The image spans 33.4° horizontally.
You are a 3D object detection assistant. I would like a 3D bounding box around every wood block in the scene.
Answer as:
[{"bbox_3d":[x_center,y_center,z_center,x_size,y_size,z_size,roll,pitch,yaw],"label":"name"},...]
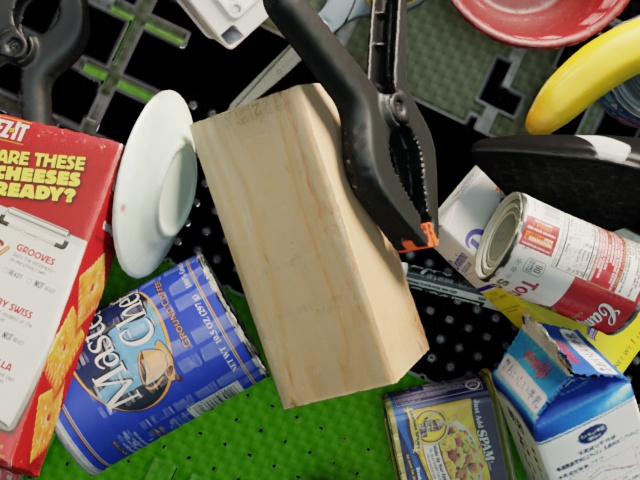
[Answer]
[{"bbox_3d":[-0.005,0.001,0.752,0.090,0.090,0.206,-17,93,22],"label":"wood block"}]

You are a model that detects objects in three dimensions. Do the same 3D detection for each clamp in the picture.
[{"bbox_3d":[0.044,-0.096,0.743,0.036,0.164,0.210,-11,108,37],"label":"clamp"},{"bbox_3d":[-0.210,-0.126,0.771,0.120,0.039,0.171,36,89,-5],"label":"clamp"}]

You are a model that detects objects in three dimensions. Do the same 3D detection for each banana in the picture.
[{"bbox_3d":[0.239,-0.128,0.771,0.197,0.037,0.069,-13,93,-4],"label":"banana"}]

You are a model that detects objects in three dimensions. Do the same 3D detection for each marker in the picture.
[{"bbox_3d":[0.082,0.030,0.807,0.121,0.020,0.020,14,90,-5],"label":"marker"}]

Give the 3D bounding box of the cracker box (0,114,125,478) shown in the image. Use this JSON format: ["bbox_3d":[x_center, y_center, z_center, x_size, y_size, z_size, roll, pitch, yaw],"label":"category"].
[{"bbox_3d":[-0.229,0.027,0.688,0.164,0.072,0.213,14,72,5],"label":"cracker box"}]

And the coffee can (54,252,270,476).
[{"bbox_3d":[-0.120,0.086,0.751,0.140,0.103,0.103,-29,93,-4],"label":"coffee can"}]

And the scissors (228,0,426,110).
[{"bbox_3d":[-0.002,-0.180,0.797,0.201,0.016,0.096,-28,92,-4],"label":"scissors"}]

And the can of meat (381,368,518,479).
[{"bbox_3d":[0.095,0.155,0.793,0.084,0.057,0.102,-12,92,-2],"label":"can of meat"}]

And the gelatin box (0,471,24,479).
[{"bbox_3d":[-0.250,0.147,0.778,0.073,0.030,0.089,10,91,-5],"label":"gelatin box"}]

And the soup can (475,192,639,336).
[{"bbox_3d":[0.167,0.016,0.731,0.102,0.068,0.068,23,89,-9],"label":"soup can"}]

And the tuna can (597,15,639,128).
[{"bbox_3d":[0.252,-0.129,0.809,0.086,0.034,0.086,0,91,-4],"label":"tuna can"}]

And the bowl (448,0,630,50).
[{"bbox_3d":[0.155,-0.217,0.788,0.162,0.055,0.162,0,91,-4],"label":"bowl"}]

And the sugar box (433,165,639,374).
[{"bbox_3d":[0.169,0.019,0.791,0.176,0.048,0.093,43,71,-7],"label":"sugar box"}]
